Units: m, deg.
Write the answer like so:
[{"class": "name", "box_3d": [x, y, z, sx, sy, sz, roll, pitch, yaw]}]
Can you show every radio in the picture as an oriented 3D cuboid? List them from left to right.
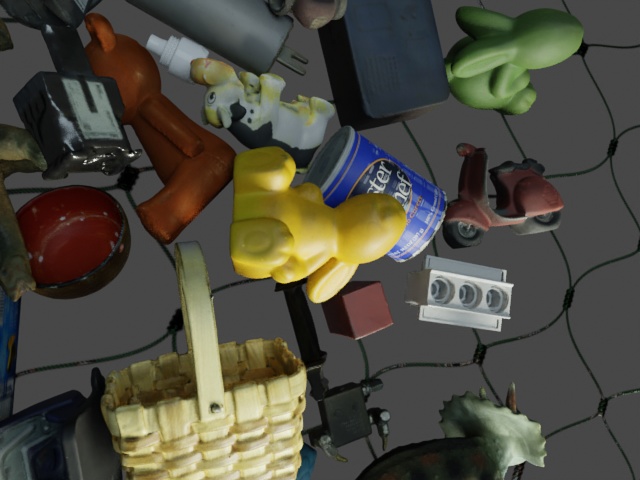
[{"class": "radio", "box_3d": [0.072, -0.259, 0.663, 0.131, 0.073, 0.229, -14, 93, -23]}]

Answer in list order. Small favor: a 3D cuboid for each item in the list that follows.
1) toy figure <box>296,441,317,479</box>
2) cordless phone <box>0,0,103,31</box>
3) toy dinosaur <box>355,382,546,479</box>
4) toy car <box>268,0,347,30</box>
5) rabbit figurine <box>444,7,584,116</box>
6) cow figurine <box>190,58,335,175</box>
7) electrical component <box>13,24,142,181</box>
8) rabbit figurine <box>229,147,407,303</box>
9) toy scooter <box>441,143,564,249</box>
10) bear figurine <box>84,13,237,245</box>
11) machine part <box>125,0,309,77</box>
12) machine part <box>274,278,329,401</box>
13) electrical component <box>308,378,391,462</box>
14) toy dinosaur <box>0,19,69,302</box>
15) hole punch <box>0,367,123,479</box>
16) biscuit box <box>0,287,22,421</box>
[{"class": "toy figure", "box_3d": [-0.056, 0.289, 0.580, 0.064, 0.058, 0.154, 44, 68, -37]}, {"class": "cordless phone", "box_3d": [-0.317, -0.266, 0.504, 0.184, 0.146, 0.089, 4, 65, 15]}, {"class": "toy dinosaur", "box_3d": [0.116, 0.300, 0.623, 0.405, 0.131, 0.192, -16, 80, -17]}, {"class": "toy car", "box_3d": [-0.046, -0.316, 0.603, 0.089, 0.053, 0.202, -17, 69, -36]}, {"class": "rabbit figurine", "box_3d": [0.235, -0.242, 0.672, 0.159, 0.170, 0.121, 6, 84, -22]}, {"class": "cow figurine", "box_3d": [-0.071, -0.133, 0.587, 0.167, 0.068, 0.098, 13, 99, -34]}, {"class": "electrical component", "box_3d": [-0.206, -0.113, 0.445, 0.075, 0.048, 0.119, -23, 88, -58]}, {"class": "rabbit figurine", "box_3d": [-0.001, -0.002, 0.540, 0.173, 0.162, 0.122, -5, 53, -4]}, {"class": "toy scooter", "box_3d": [0.238, -0.067, 0.715, 0.184, 0.075, 0.135, -10, 89, -17]}, {"class": "bear figurine", "box_3d": [-0.179, -0.106, 0.528, 0.195, 0.120, 0.132, 44, 76, -12]}, {"class": "machine part", "box_3d": [-0.119, -0.250, 0.583, 0.243, 0.079, 0.079, 26, 77, -17]}, {"class": "machine part", "box_3d": [-0.016, 0.108, 0.607, 0.039, 0.084, 0.139, -18, 80, 8]}, {"class": "electrical component", "box_3d": [0.036, 0.211, 0.629, 0.102, 0.045, 0.078, -6, 90, -22]}, {"class": "toy dinosaur", "box_3d": [-0.371, -0.150, 0.461, 0.198, 0.105, 0.471, -26, 84, -18]}, {"class": "hole punch", "box_3d": [-0.238, 0.203, 0.488, 0.092, 0.116, 0.142, -11, 93, -3]}, {"class": "biscuit box", "box_3d": [-0.317, 0.119, 0.482, 0.063, 0.059, 0.202, 2, 84, -8]}]
